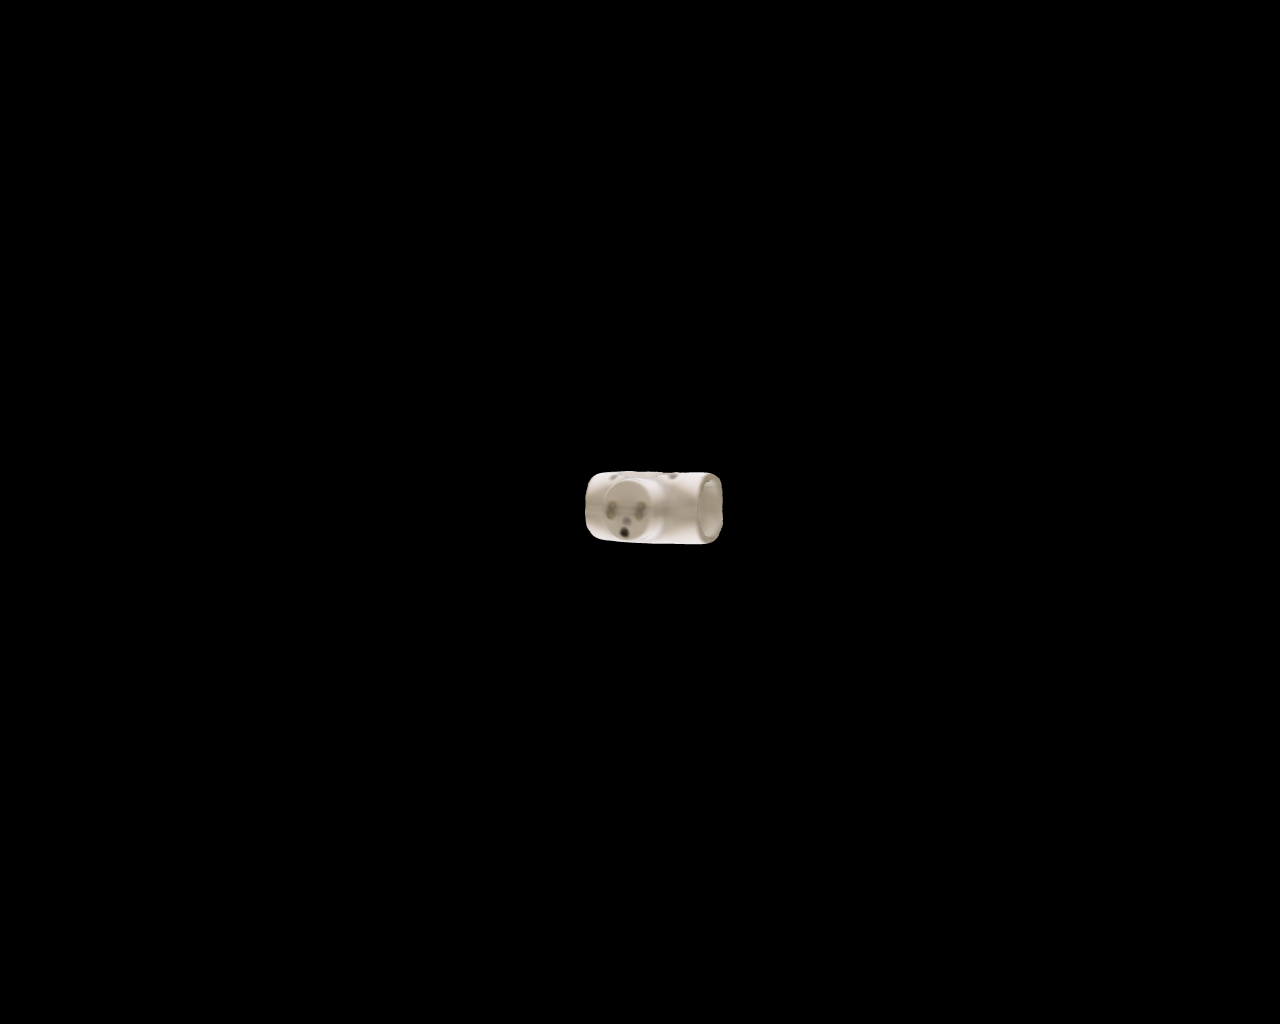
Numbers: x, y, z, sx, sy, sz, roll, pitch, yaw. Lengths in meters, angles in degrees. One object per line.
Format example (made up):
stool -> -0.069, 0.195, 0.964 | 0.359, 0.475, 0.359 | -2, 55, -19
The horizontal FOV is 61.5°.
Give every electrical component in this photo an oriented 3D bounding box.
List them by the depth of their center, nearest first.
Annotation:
electrical component -> 0.001, -0.003, 0.650 | 0.077, 0.044, 0.079 | 2, 4, 27
